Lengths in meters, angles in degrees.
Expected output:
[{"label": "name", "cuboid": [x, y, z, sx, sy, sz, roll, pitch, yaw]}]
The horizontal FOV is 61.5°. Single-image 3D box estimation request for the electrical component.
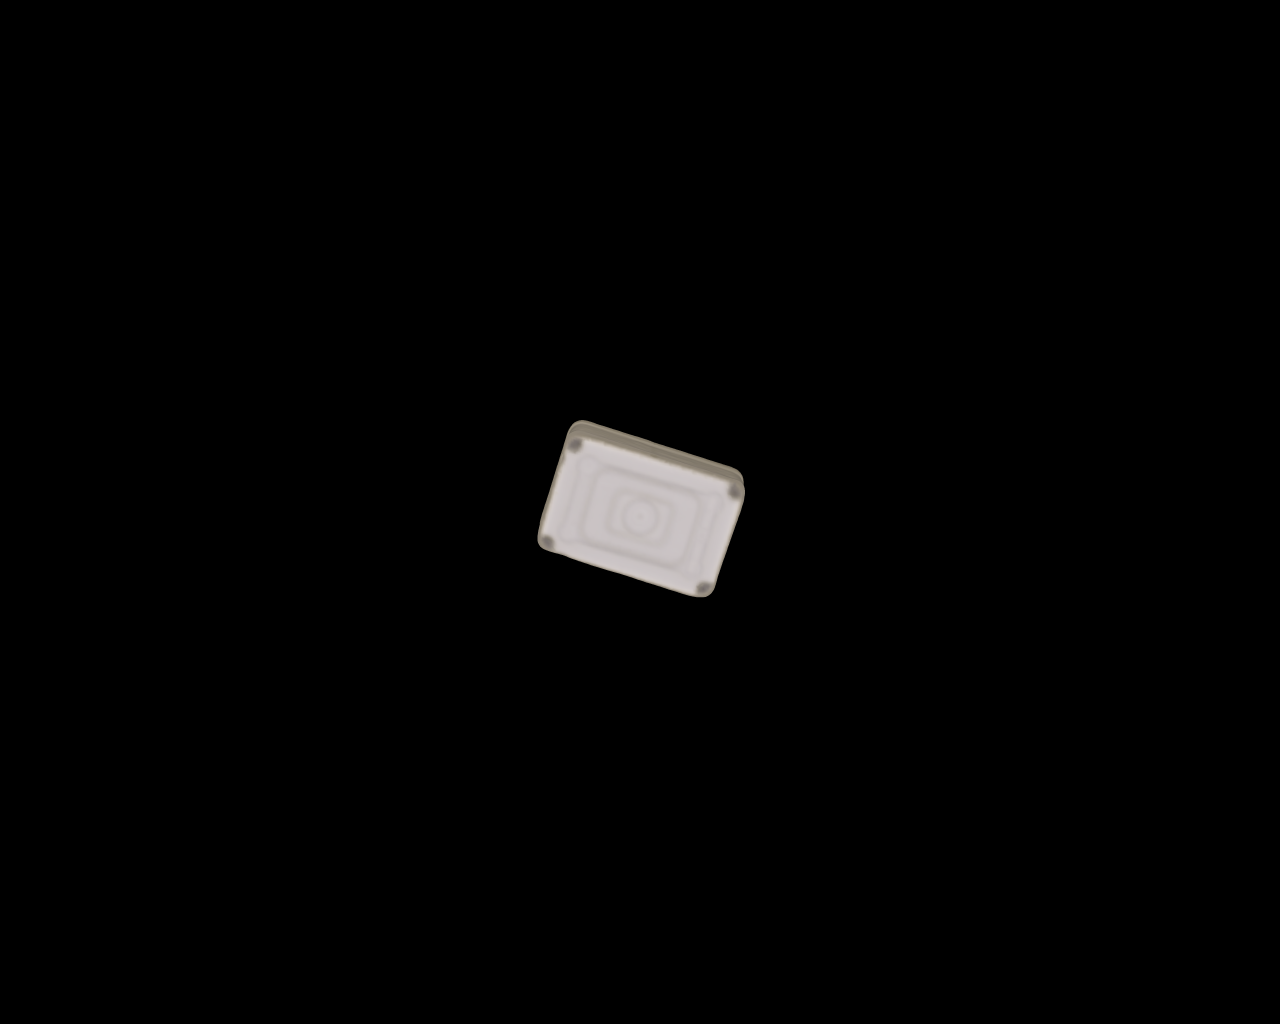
[{"label": "electrical component", "cuboid": [0.001, -0.003, 0.650, 0.113, 0.078, 0.057, 18, 11, -4]}]
